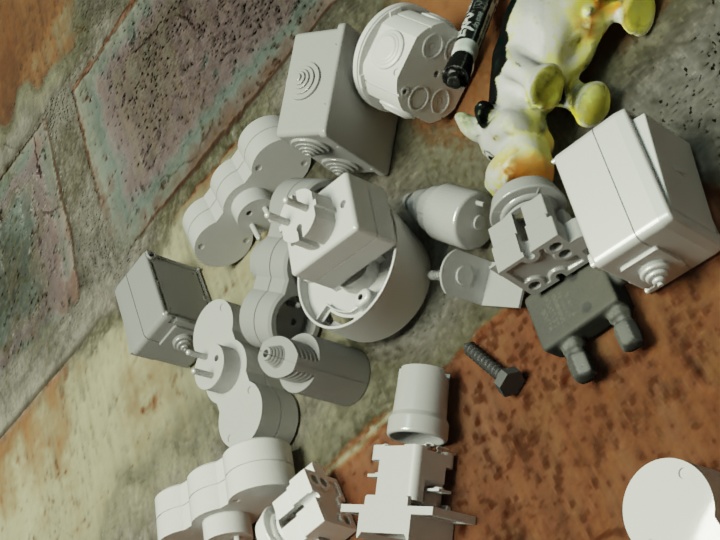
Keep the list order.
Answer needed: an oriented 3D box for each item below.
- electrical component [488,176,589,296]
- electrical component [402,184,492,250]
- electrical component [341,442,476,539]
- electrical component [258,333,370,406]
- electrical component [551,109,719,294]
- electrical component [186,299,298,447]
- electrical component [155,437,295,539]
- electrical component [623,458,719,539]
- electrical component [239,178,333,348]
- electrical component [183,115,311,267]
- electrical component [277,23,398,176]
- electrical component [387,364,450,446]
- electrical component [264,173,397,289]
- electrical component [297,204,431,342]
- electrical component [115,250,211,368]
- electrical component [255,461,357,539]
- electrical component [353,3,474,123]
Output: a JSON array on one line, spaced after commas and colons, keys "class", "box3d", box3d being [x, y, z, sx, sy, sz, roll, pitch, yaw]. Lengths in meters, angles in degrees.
[{"class": "electrical component", "box3d": [0.106, -0.023, 0.652, 0.066, 0.048, 0.055, -35, 45, 28]}, {"class": "electrical component", "box3d": [0.059, -0.040, 0.741, 0.078, 0.040, 0.040, 22, 91, 49]}, {"class": "electrical component", "box3d": [0.031, 0.144, 0.693, 0.081, 0.042, 0.063, -10, 66, 44]}, {"class": "electrical component", "box3d": [-0.037, 0.068, 0.768, 0.043, 0.081, 0.043, -21, 60, 41]}, {"class": "electrical component", "box3d": [0.162, -0.035, 0.611, 0.061, 0.062, 0.096, -37, 50, 32]}, {"class": "electrical component", "box3d": [-0.104, 0.079, 0.841, 0.052, 0.074, 0.138, -46, 46, 24]}, {"class": "electrical component", "box3d": [-0.101, 0.187, 0.810, 0.138, 0.052, 0.073, -35, 51, 33]}, {"class": "electrical component", "box3d": [0.170, 0.152, 0.517, 0.052, 0.074, 0.138, -46, 46, 25]}, {"class": "electrical component", "box3d": [-0.061, -0.006, 0.846, 0.074, 0.052, 0.138, 7, 79, 48]}, {"class": "electrical component", "box3d": [-0.090, -0.055, 0.897, 0.138, 0.052, 0.073, -51, 44, 20]}, {"class": "electrical component", "box3d": [-0.014, -0.125, 0.811, 0.048, 0.100, 0.099, 1, 75, 34]}, {"class": "electrical component", "box3d": [0.040, 0.089, 0.709, 0.040, 0.040, 0.046, -14, 59, 43]}, {"class": "electrical component", "box3d": [-0.028, -0.031, 0.715, 0.066, 0.077, 0.047, -35, 51, 34]}, {"class": "electrical component", "box3d": [0.000, 0.000, 0.765, 0.099, 0.064, 0.099, -17, 57, 29]}, {"class": "electrical component", "box3d": [-0.168, 0.041, 0.934, 0.061, 0.062, 0.096, -48, 45, 23]}, {"class": "electrical component", "box3d": [-0.040, 0.177, 0.755, 0.055, 0.048, 0.066, -42, 48, 17]}, {"class": "electrical component", "box3d": [0.039, -0.148, 0.778, 0.051, 0.080, 0.080, 33, 99, 43]}]
